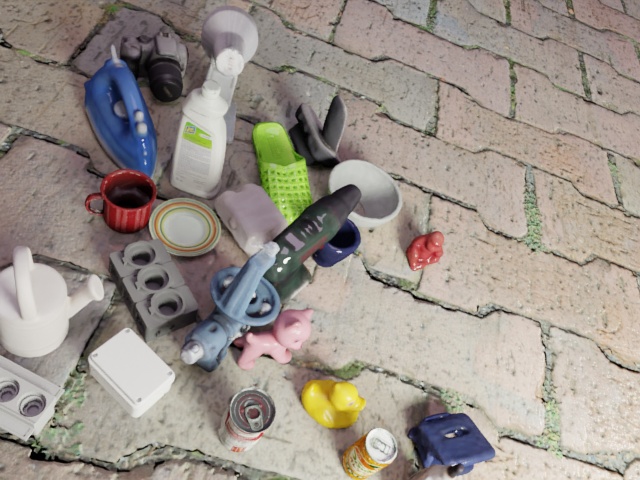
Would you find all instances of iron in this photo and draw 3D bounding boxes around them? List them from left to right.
[{"bbox_3d":[-0.366,-0.242,1.097,0.119,0.141,0.258,-16,63,-31],"label":"iron"}]

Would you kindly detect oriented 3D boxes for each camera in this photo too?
[{"bbox_3d":[-0.349,-0.372,1.224,0.143,0.100,0.136,-2,57,-24],"label":"camera"}]

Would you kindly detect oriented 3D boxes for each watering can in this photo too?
[{"bbox_3d":[-0.404,0.079,0.812,0.173,0.194,0.100,-25,68,-35],"label":"watering can"}]

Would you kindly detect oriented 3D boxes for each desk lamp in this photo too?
[{"bbox_3d":[-0.200,-0.350,1.198,0.118,0.213,0.203,9,53,-16],"label":"desk lamp"}]

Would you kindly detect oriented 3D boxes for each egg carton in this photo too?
[{"bbox_3d":[-0.130,-0.038,1.095,0.107,0.069,0.150,-25,69,-35],"label":"egg carton"}]

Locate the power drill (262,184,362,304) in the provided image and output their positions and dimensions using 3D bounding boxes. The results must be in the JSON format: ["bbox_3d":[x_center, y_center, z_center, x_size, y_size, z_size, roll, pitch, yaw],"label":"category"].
[{"bbox_3d":[-0.032,0.015,1.007,0.075,0.208,0.230,41,51,10],"label":"power drill"}]

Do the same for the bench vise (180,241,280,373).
[{"bbox_3d":[-0.124,0.107,0.894,0.121,0.219,0.207,23,50,-5],"label":"bench vise"}]

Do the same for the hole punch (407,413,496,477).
[{"bbox_3d":[0.218,0.337,0.955,0.109,0.091,0.101,-4,58,-25],"label":"hole punch"}]

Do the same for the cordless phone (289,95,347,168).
[{"bbox_3d":[0.010,-0.260,1.240,0.094,0.185,0.147,-12,61,-29],"label":"cordless phone"}]

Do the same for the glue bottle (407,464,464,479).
[{"bbox_3d":[0.168,0.365,0.860,0.078,0.173,0.037,-25,68,-34],"label":"glue bottle"}]

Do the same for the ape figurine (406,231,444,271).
[{"bbox_3d":[0.225,0.015,1.192,0.078,0.092,0.076,16,51,-11],"label":"ape figurine"}]

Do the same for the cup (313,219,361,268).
[{"bbox_3d":[0.010,0.004,1.107,0.118,0.095,0.092,31,50,1],"label":"cup"}]

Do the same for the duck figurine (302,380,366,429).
[{"bbox_3d":[0.026,0.257,0.935,0.104,0.086,0.077,27,50,-2],"label":"duck figurine"}]

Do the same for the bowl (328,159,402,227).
[{"bbox_3d":[0.086,-0.086,1.217,0.168,0.074,0.167,11,52,-15],"label":"bowl"}]

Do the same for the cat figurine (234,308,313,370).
[{"bbox_3d":[-0.070,0.156,0.948,0.128,0.117,0.067,-7,59,-27],"label":"cat figurine"}]
